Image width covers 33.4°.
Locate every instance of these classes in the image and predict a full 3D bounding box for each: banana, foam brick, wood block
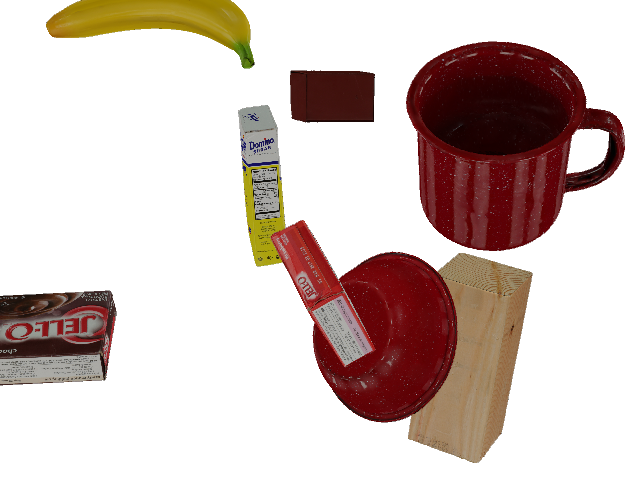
[{"bbox_3d":[-0.141,-0.195,0.934,0.198,0.037,0.069,10,47,16],"label":"banana"},{"bbox_3d":[0.012,-0.151,1.116,0.078,0.051,0.053,-3,12,-19],"label":"foam brick"},{"bbox_3d":[0.169,0.132,1.208,0.090,0.206,0.090,16,22,23],"label":"wood block"}]

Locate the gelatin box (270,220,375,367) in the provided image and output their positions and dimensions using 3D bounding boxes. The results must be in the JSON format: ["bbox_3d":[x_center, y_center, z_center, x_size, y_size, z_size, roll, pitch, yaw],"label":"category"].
[{"bbox_3d":[0.002,0.038,0.762,0.030,0.073,0.089,-29,-38,1],"label":"gelatin box"}]

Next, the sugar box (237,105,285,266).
[{"bbox_3d":[-0.071,-0.067,1.302,0.048,0.176,0.093,-9,25,-6],"label":"sugar box"}]

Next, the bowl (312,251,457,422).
[{"bbox_3d":[0.046,0.086,0.989,0.162,0.162,0.055,0,-10,42],"label":"bowl"}]

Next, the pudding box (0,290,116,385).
[{"bbox_3d":[-0.244,0.087,0.955,0.113,0.039,0.090,-4,33,-2],"label":"pudding box"}]

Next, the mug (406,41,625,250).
[{"bbox_3d":[0.107,-0.049,0.587,0.117,0.093,0.081,-2,-40,5],"label":"mug"}]
